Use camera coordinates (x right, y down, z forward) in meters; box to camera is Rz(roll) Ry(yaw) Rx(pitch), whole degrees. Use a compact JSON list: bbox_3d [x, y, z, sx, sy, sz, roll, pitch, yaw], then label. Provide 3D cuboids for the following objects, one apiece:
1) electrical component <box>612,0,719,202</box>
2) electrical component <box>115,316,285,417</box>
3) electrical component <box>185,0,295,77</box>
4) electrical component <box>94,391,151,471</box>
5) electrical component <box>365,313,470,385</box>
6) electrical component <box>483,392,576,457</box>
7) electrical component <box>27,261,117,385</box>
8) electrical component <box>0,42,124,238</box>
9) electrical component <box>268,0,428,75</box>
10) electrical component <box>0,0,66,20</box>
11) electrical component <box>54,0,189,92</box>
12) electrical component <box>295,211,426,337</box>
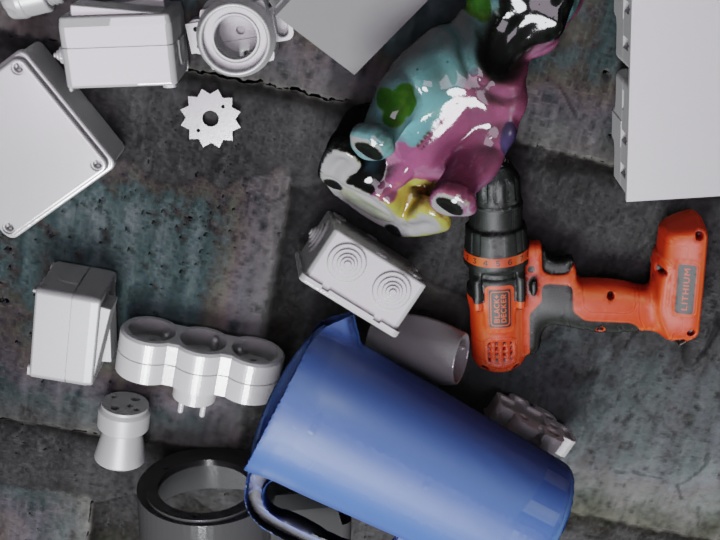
[{"bbox_3d":[0.247,-0.151,0.797,0.105,0.060,0.186,-3,113,2],"label":"electrical component"},{"bbox_3d":[-0.138,0.091,0.908,0.138,0.052,0.073,12,113,-3],"label":"electrical component"},{"bbox_3d":[-0.090,-0.175,0.794,0.078,0.057,0.058,-8,112,4],"label":"electrical component"},{"bbox_3d":[-0.206,0.139,0.934,0.045,0.045,0.055,9,112,-3],"label":"electrical component"},{"bbox_3d":[0.050,0.076,0.900,0.077,0.043,0.079,11,146,20],"label":"electrical component"},{"bbox_3d":[0.137,0.148,0.927,0.078,0.058,0.057,27,108,-11],"label":"electrical component"},{"bbox_3d":[-0.234,0.050,0.887,0.061,0.061,0.096,10,113,-3],"label":"electrical component"},{"bbox_3d":[-0.259,-0.100,0.828,0.109,0.056,0.108,-33,109,13],"label":"electrical component"},{"bbox_3d":[0.010,-0.227,0.755,0.150,0.061,0.089,-43,139,16],"label":"electrical component"},{"bbox_3d":[-0.233,-0.207,0.794,0.061,0.035,0.035,-12,112,3],"label":"electrical component"},{"bbox_3d":[-0.180,-0.170,0.794,0.096,0.061,0.061,-2,113,1],"label":"electrical component"},{"bbox_3d":[0.000,0.000,0.842,0.100,0.099,0.048,32,98,-12],"label":"electrical component"}]
